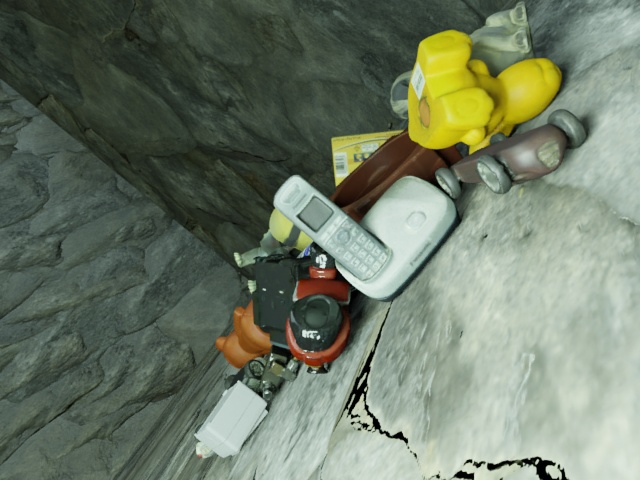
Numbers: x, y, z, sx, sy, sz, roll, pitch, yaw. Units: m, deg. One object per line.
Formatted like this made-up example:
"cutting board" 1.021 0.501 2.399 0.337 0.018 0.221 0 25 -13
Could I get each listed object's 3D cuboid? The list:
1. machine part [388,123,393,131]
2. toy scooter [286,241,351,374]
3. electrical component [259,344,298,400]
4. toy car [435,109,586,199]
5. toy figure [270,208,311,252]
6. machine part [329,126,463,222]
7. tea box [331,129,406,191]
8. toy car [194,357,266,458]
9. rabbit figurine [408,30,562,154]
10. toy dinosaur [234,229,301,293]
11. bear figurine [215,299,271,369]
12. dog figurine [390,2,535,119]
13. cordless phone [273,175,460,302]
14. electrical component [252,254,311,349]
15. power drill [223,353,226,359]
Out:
"machine part" 0.102 -0.111 1.057 0.079 0.079 0.243 -67 -8 -75
"toy scooter" 0.001 0.098 0.671 0.184 0.075 0.135 -81 -5 -50
"electrical component" -0.058 0.189 0.794 0.102 0.045 0.078 156 130 -84
"toy car" 0.180 -0.075 0.533 0.089 0.053 0.202 -35 3 -2
"toy figure" 0.000 -0.004 0.917 0.082 0.180 0.089 -50 6 39
"machine part" 0.110 -0.078 0.808 0.201 0.087 0.201 -42 16 5
"tea box" 0.108 -0.141 0.939 0.068 0.170 0.098 -77 -17 -78
"toy car" -0.135 0.263 0.858 0.073 0.056 0.202 -41 10 28
"rabbit figurine" 0.199 -0.159 0.640 0.173 0.122 0.162 -16 -29 -6
"toy dinosaur" -0.080 0.068 1.340 0.192 0.131 0.404 -23 -16 7
"bear figurine" -0.107 0.169 0.990 0.132 0.120 0.195 -49 -2 -32
"dog figurine" 0.200 -0.246 0.759 0.191 0.121 0.172 -6 27 28
"cordless phone" 0.051 -0.033 0.624 0.146 0.184 0.089 -50 0 2
"electrical component" -0.046 0.088 0.784 0.058 0.134 0.115 -6 3 -38
"power drill" -0.120 0.189 1.217 0.207 0.086 0.232 -40 1 30
